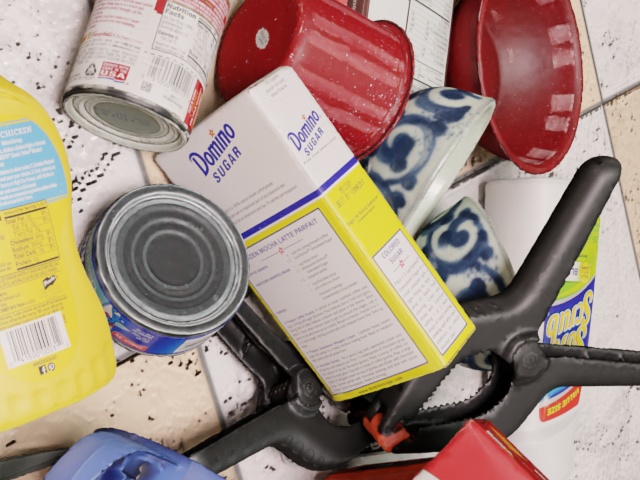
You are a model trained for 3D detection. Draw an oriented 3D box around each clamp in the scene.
[{"bbox_3d":[0.117,0.054,0.634,0.209,0.036,0.164,-24,112,-12],"label":"clamp"},{"bbox_3d":[-0.023,0.080,0.619,0.171,0.039,0.120,14,68,-47],"label":"clamp"}]

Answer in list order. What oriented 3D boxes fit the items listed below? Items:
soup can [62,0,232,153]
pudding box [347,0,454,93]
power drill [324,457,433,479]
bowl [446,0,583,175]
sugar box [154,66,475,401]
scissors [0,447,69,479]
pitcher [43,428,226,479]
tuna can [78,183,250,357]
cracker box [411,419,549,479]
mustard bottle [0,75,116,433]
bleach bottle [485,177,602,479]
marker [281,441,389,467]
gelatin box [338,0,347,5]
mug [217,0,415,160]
[{"bbox_3d":[-0.086,-0.105,0.552,0.068,0.069,0.102,30,67,-40],"label":"soup can"},{"bbox_3d":[0.048,-0.146,0.713,0.089,0.039,0.113,18,77,-45],"label":"pudding box"},{"bbox_3d":[0.076,0.224,0.630,0.057,0.185,0.187,10,71,-62],"label":"power drill"},{"bbox_3d":[0.134,-0.127,0.780,0.161,0.055,0.162,2,87,-51],"label":"bowl"},{"bbox_3d":[-0.004,0.001,0.580,0.176,0.094,0.048,56,45,-7],"label":"sugar box"},{"bbox_3d":[-0.195,0.132,0.460,0.201,0.016,0.096,19,94,-56],"label":"scissors"},{"bbox_3d":[-0.113,0.208,0.463,0.149,0.145,0.242,39,62,-12],"label":"pitcher"},{"bbox_3d":[-0.080,0.015,0.552,0.086,0.034,0.086,12,62,-24],"label":"tuna can"},{"bbox_3d":[0.068,0.225,0.559,0.214,0.164,0.072,-47,163,6],"label":"cracker box"},{"bbox_3d":[-0.156,-0.013,0.482,0.096,0.058,0.191,-19,101,-44],"label":"mustard bottle"},{"bbox_3d":[0.168,0.081,0.806,0.102,0.068,0.251,2,88,-45],"label":"bleach bottle"},{"bbox_3d":[0.025,0.131,0.685,0.120,0.020,0.020,5,84,-45],"label":"marker"},{"bbox_3d":[-0.011,-0.185,0.660,0.073,0.030,0.089,24,71,-42],"label":"gelatin box"},{"bbox_3d":[-0.010,-0.089,0.620,0.081,0.093,0.117,20,92,-38],"label":"mug"}]
